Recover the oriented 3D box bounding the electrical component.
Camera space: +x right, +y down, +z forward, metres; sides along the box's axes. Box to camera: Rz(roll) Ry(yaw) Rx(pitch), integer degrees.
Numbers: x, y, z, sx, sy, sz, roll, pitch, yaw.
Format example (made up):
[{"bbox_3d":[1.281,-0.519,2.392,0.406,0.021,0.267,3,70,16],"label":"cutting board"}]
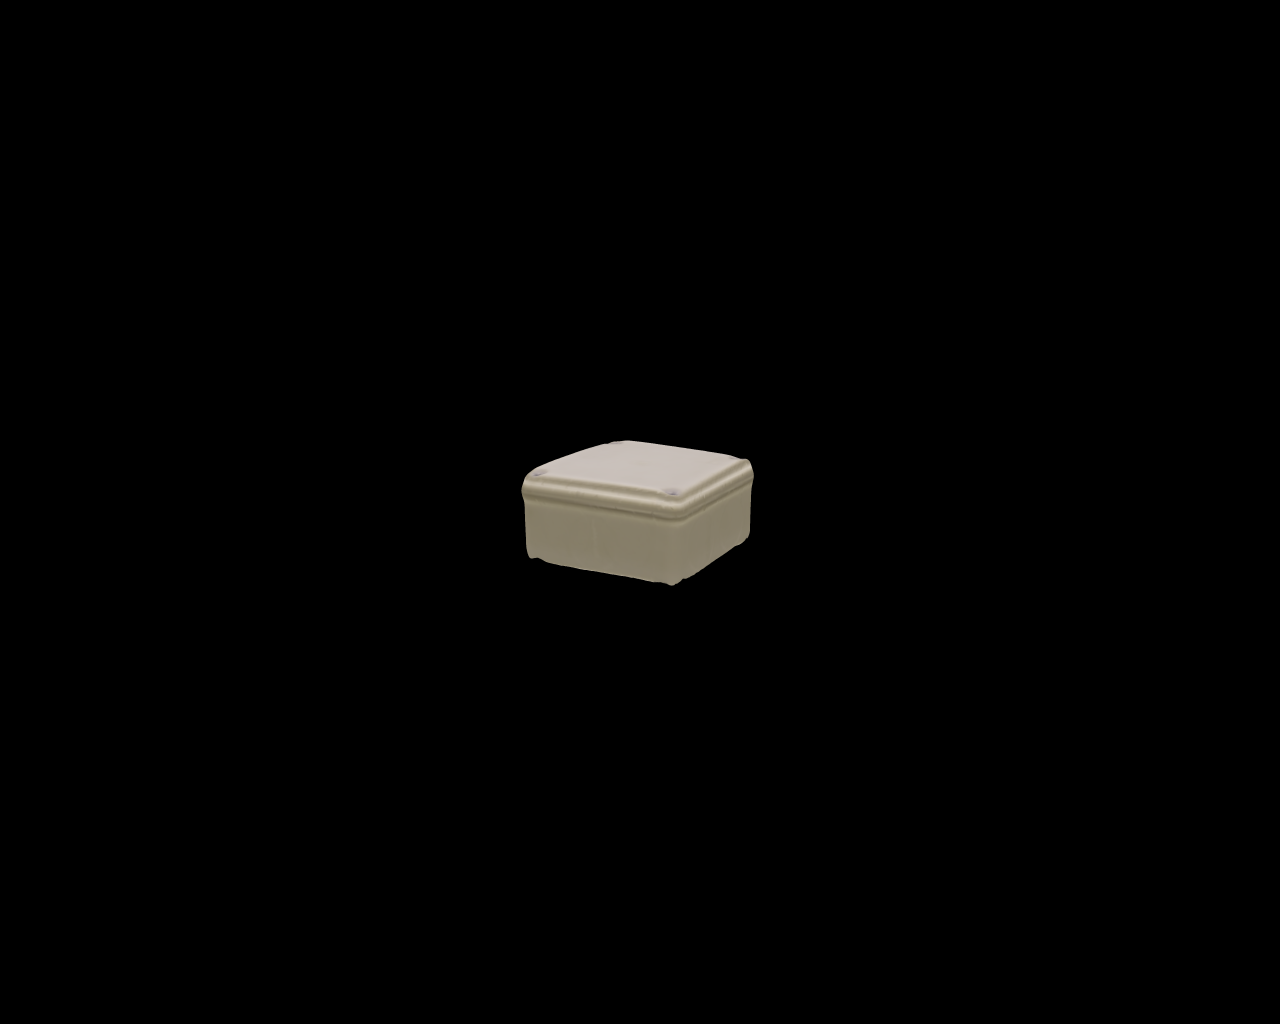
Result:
[{"bbox_3d":[0.001,-0.003,0.650,0.109,0.056,0.109,9,19,29],"label":"electrical component"}]
